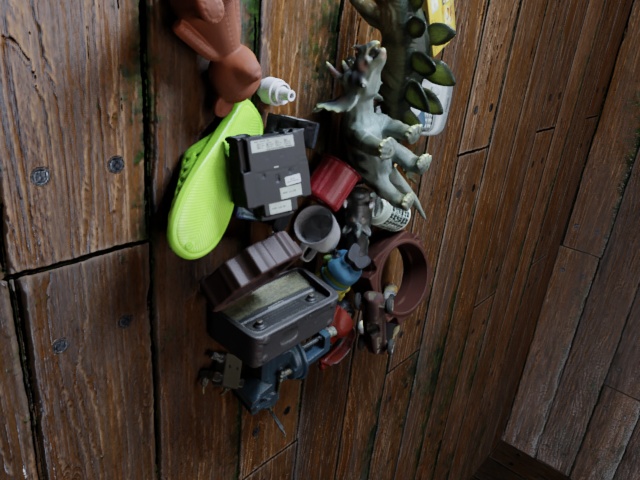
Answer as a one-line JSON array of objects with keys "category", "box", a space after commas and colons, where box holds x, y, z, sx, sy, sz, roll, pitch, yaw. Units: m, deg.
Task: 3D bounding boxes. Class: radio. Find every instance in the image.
[{"category": "radio", "box": [-0.081, 0.137, 1.004, 0.229, 0.131, 0.073, -23, 133, -41]}]

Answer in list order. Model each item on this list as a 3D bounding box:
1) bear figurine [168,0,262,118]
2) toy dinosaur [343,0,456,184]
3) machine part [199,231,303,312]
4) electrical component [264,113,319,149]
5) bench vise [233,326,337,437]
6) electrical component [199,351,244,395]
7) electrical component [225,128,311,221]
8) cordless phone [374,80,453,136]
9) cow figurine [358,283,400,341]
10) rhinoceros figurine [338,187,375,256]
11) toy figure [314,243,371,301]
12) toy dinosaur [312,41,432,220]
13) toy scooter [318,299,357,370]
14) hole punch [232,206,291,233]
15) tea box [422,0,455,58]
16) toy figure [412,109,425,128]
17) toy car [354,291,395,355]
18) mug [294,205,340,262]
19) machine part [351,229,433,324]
[{"category": "bear figurine", "box": [-0.122, -0.266, 0.734, 0.120, 0.132, 0.195, -46, 134, -25]}, {"category": "toy dinosaur", "box": [0.144, -0.306, 0.991, 0.105, 0.199, 0.470, -39, 147, -24]}, {"category": "machine part", "box": [-0.116, 0.050, 0.904, 0.179, 0.056, 0.179, -32, 174, -4]}, {"category": "electrical component", "box": [-0.041, -0.185, 0.924, 0.119, 0.075, 0.047, -25, 131, -68]}, {"category": "bench vise", "box": [-0.060, 0.256, 1.118, 0.240, 0.129, 0.223, -25, 127, -35]}, {"category": "electrical component", "box": [-0.186, 0.254, 1.021, 0.102, 0.045, 0.078, 29, 58, -57]}, {"category": "electrical component", "box": [-0.077, -0.098, 0.816, 0.115, 0.058, 0.134, -13, 108, -27]}, {"category": "cordless phone", "box": [0.194, -0.305, 1.175, 0.184, 0.089, 0.146, -5, 115, -31]}, {"category": "cow figurine", "box": [0.180, 0.191, 1.412, 0.167, 0.098, 0.068, -58, 141, -21]}, {"category": "rhinoceros figurine", "box": [0.072, -0.028, 1.128, 0.112, 0.073, 0.190, -76, 171, -54]}, {"category": "toy figure", "box": [0.025, 0.077, 1.111, 0.089, 0.082, 0.180, -9, 157, -39]}, {"category": "toy dinosaur", "box": [0.101, -0.174, 1.031, 0.131, 0.192, 0.404, -44, 147, -14]}, {"category": "toy scooter", "box": [0.031, 0.229, 1.260, 0.135, 0.075, 0.183, -48, 145, -28]}, {"category": "hole punch", "box": [-0.086, -0.078, 0.938, 0.116, 0.092, 0.142, -24, 131, -80]}, {"category": "tea box", "box": [0.225, -0.479, 1.111, 0.098, 0.068, 0.169, -46, 141, -26]}, {"category": "toy figure", "box": [0.176, -0.302, 1.110, 0.064, 0.058, 0.154, -31, 108, -31]}, {"category": "toy car", "box": [0.126, 0.200, 1.244, 0.053, 0.089, 0.201, -66, 157, -51]}, {"category": "mug", "box": [-0.002, -0.003, 1.079, 0.109, 0.081, 0.107, -65, 156, -8]}, {"category": "machine part", "box": [0.177, 0.087, 1.309, 0.201, 0.087, 0.201, -39, 119, -31]}]
